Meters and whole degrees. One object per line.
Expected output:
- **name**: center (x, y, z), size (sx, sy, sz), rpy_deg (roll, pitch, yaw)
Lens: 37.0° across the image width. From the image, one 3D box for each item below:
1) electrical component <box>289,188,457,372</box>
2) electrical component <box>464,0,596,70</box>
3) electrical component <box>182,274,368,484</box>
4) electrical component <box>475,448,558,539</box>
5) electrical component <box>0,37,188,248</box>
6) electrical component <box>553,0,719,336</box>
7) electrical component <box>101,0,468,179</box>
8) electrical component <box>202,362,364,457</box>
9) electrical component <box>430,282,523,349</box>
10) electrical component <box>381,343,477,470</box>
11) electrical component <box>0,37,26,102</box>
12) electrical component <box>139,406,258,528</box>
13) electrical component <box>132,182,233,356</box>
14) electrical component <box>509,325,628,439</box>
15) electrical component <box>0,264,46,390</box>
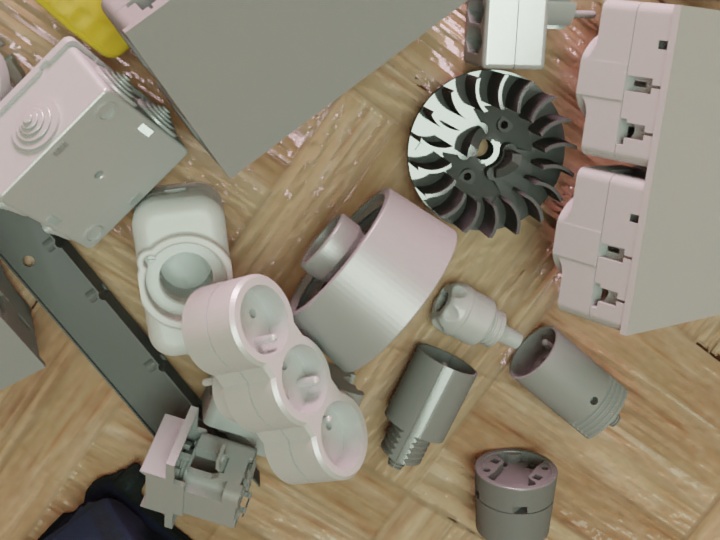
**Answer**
- **electrical component**: center (0.000, 0.000, 0.642), size (0.060, 0.108, 0.108), rpy_deg (38, 96, -11)
- **electrical component**: center (0.106, -0.163, 0.644), size (0.076, 0.047, 0.083), rpy_deg (-1, 105, -9)
- **electrical component**: center (-0.060, 0.068, 0.622), size (0.074, 0.052, 0.138), rpy_deg (-13, 120, 36)
- **electrical component**: center (0.104, 0.154, 0.728), size (0.055, 0.055, 0.047), rpy_deg (-2, 109, -9)
- **electrical component**: center (-0.156, -0.067, 0.601), size (0.100, 0.048, 0.100), rpy_deg (-44, 151, 4)
- **electrical component**: center (0.181, -0.064, 0.653), size (0.105, 0.060, 0.186), rpy_deg (-7, 109, -42)
- **electrical component**: center (-0.034, -0.154, 0.590), size (0.186, 0.060, 0.105), rpy_deg (-38, 132, -5)
- **electrical component**: center (-0.051, 0.084, 0.683), size (0.089, 0.050, 0.055), rpy_deg (18, 101, -14)
- **electrical component**: center (0.078, 0.034, 0.700), size (0.061, 0.035, 0.035), rpy_deg (27, 99, -17)
- **electrical component**: center (0.040, 0.094, 0.705), size (0.043, 0.043, 0.081), rpy_deg (23, 100, -15)
- **electrical component**: center (-0.222, -0.107, 0.599), size (0.058, 0.057, 0.078), rpy_deg (-32, 108, 0)
- **electrical component**: center (-0.097, 0.125, 0.654), size (0.064, 0.042, 0.081), rpy_deg (17, 141, 3)
- **electrical component**: center (-0.105, 0.000, 0.647), size (0.054, 0.059, 0.095), rpy_deg (-8, 106, -8)
- **electrical component**: center (0.144, 0.078, 0.718), size (0.081, 0.043, 0.043), rpy_deg (39, 96, -17)
- **electrical component**: center (-0.270, 0.004, 0.586), size (0.105, 0.060, 0.186), rpy_deg (-27, 135, -2)
